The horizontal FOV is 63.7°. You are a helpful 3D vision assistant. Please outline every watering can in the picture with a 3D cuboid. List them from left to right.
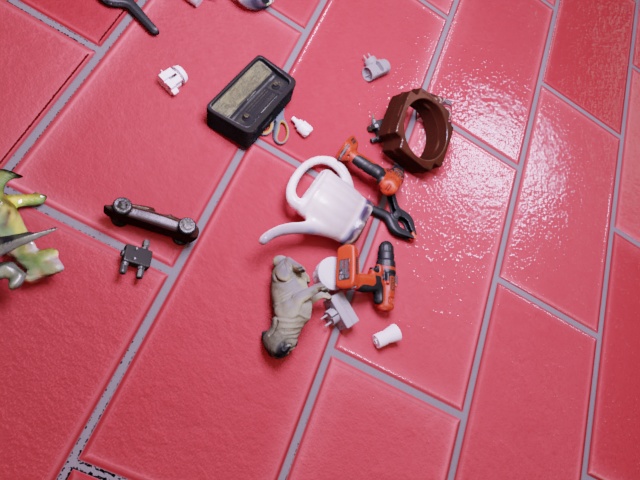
[{"bbox_3d":[0.004,-0.063,1.253,0.223,0.102,0.355,36,52,-8],"label":"watering can"}]

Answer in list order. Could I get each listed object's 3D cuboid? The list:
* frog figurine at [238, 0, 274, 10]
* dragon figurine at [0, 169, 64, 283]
[{"bbox_3d":[-0.199,-0.709,1.424,0.161,0.120,0.139,34,66,31],"label":"frog figurine"},{"bbox_3d":[-0.679,-0.031,0.962,0.409,0.121,0.246,20,74,-16],"label":"dragon figurine"}]
